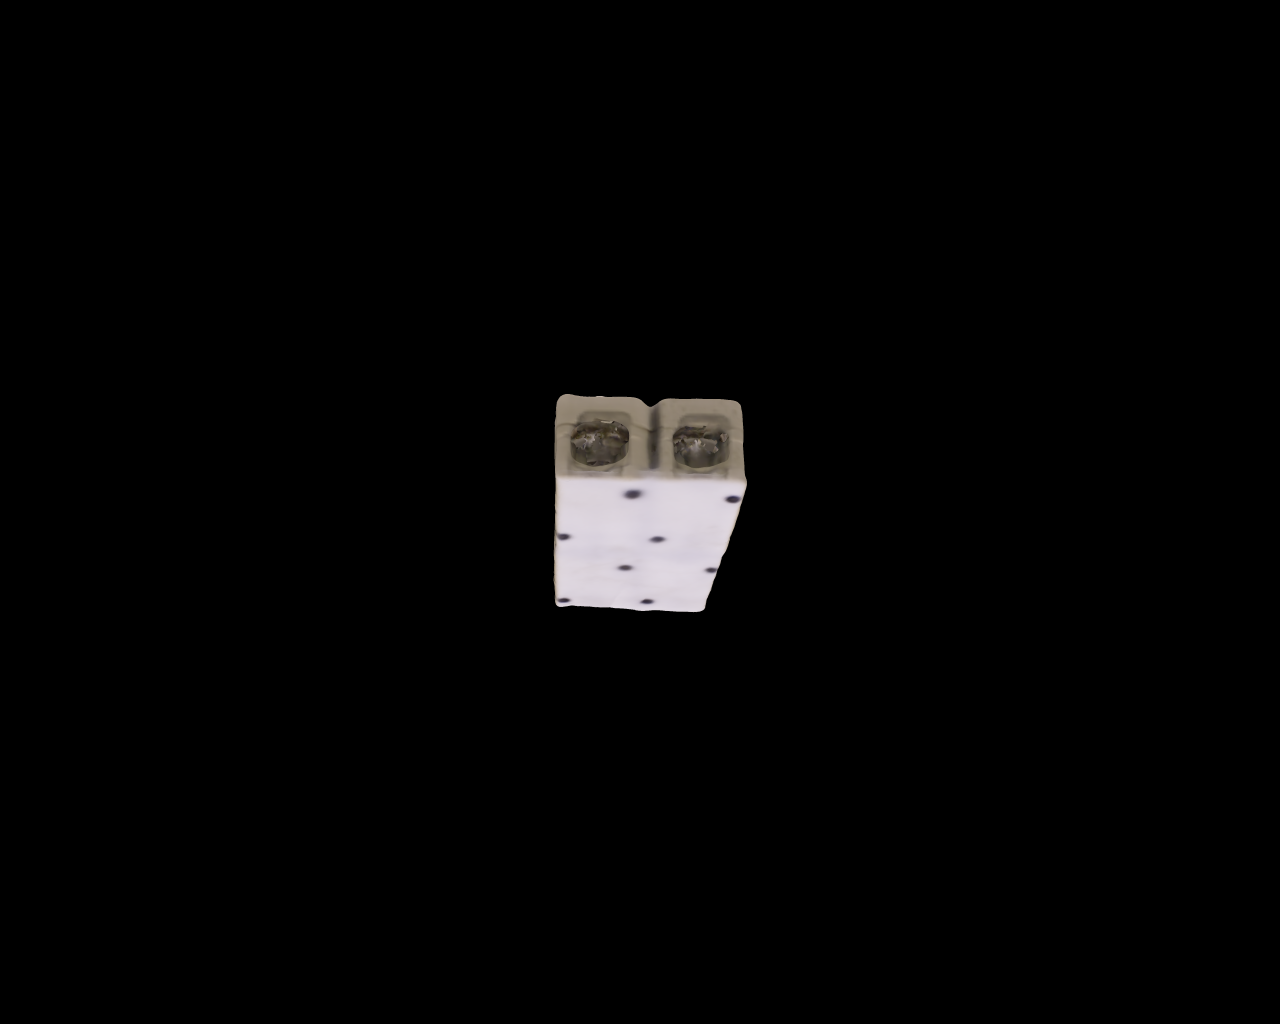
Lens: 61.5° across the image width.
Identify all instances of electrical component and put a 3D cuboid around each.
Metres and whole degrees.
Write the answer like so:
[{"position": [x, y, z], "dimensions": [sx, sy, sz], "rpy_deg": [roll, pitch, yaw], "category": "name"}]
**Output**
[{"position": [0.001, -0.003, 0.650], "dimensions": [0.105, 0.060, 0.186], "rpy_deg": [2, -27, -3], "category": "electrical component"}]
